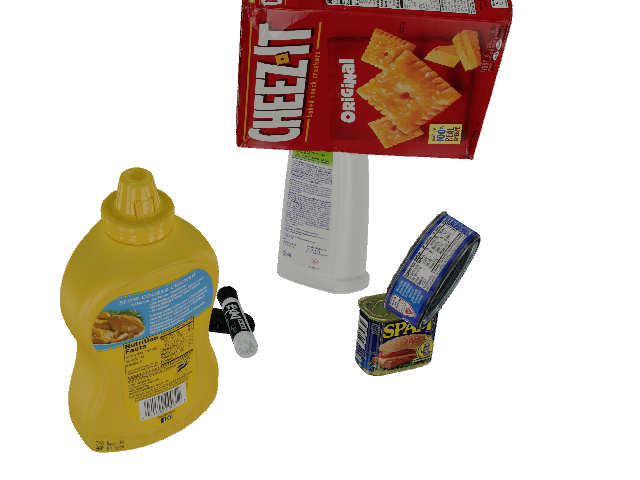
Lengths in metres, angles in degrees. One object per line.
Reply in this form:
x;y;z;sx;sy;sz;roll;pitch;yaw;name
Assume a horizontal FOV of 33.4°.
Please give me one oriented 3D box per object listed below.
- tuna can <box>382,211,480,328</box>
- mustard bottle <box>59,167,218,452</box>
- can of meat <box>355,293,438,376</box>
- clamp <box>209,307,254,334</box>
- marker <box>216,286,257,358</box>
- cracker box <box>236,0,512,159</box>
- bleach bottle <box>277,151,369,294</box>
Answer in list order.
0.084;0.023;0.796;0.034;0.086;0.086;33;9;14;tuna can
-0.107;0.039;0.641;0.096;0.192;0.058;-20;45;-28;mustard bottle
0.094;0.113;1.315;0.102;0.084;0.057;-8;29;-24;can of meat
-0.199;0.082;1.159;0.210;0.036;0.164;18;20;26;clamp
-0.074;0.069;0.932;0.020;0.020;0.121;0;19;-14;marker
0.038;-0.147;0.896;0.213;0.072;0.164;2;-38;-5;cracker box
0.012;-0.077;1.124;0.103;0.251;0.067;15;16;35;bleach bottle
